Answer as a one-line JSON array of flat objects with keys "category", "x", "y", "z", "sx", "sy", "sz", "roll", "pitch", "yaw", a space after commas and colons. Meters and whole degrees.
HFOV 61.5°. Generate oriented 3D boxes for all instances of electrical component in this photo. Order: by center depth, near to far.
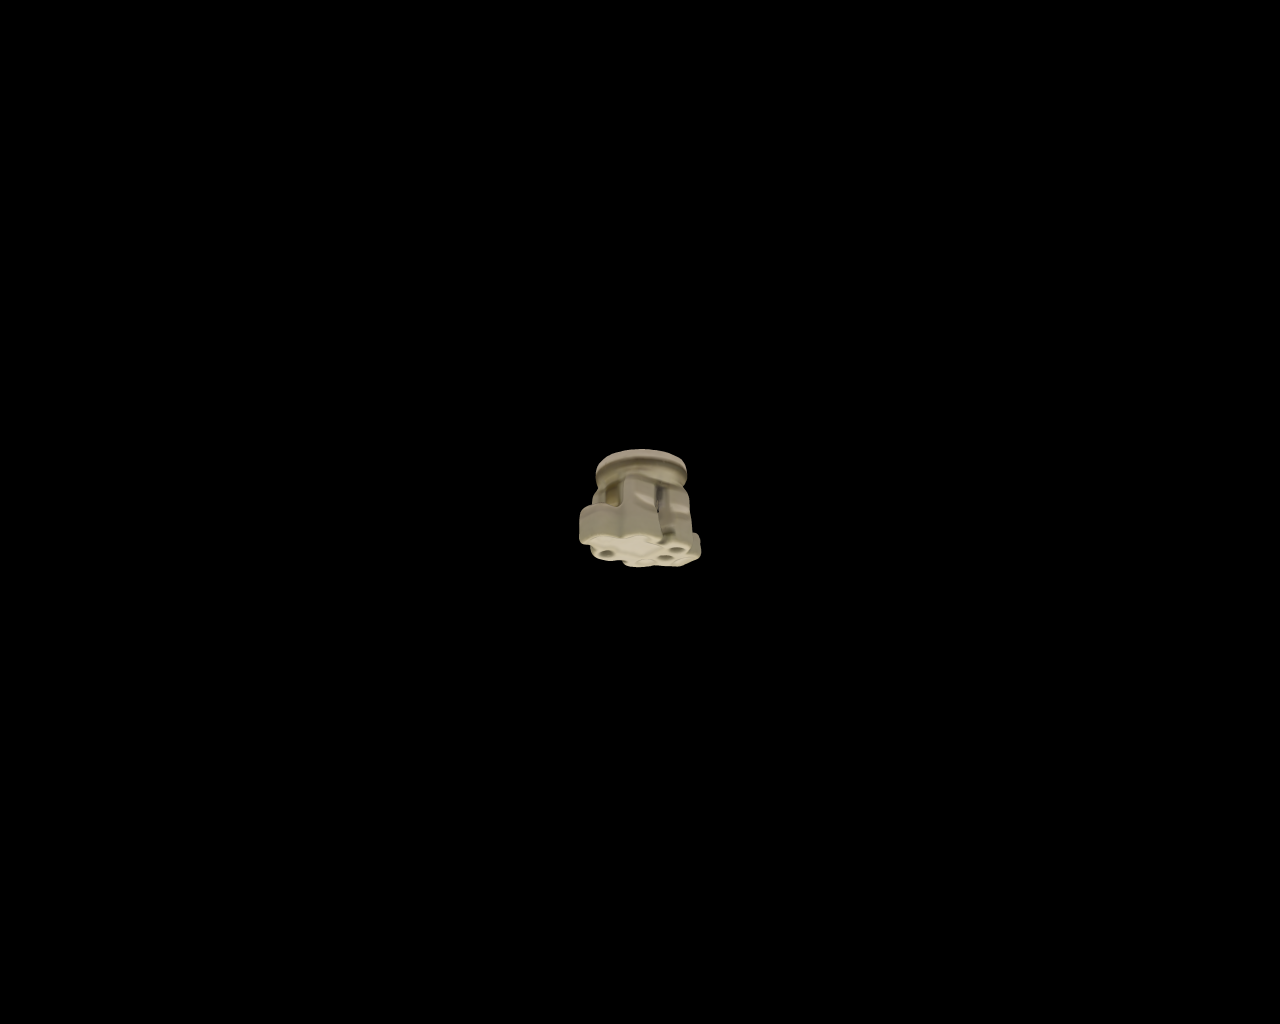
[{"category": "electrical component", "x": 0.001, "y": -0.003, "z": 0.650, "sx": 0.078, "sy": 0.057, "sz": 0.058, "roll": 16, "pitch": -27, "yaw": -34}]
